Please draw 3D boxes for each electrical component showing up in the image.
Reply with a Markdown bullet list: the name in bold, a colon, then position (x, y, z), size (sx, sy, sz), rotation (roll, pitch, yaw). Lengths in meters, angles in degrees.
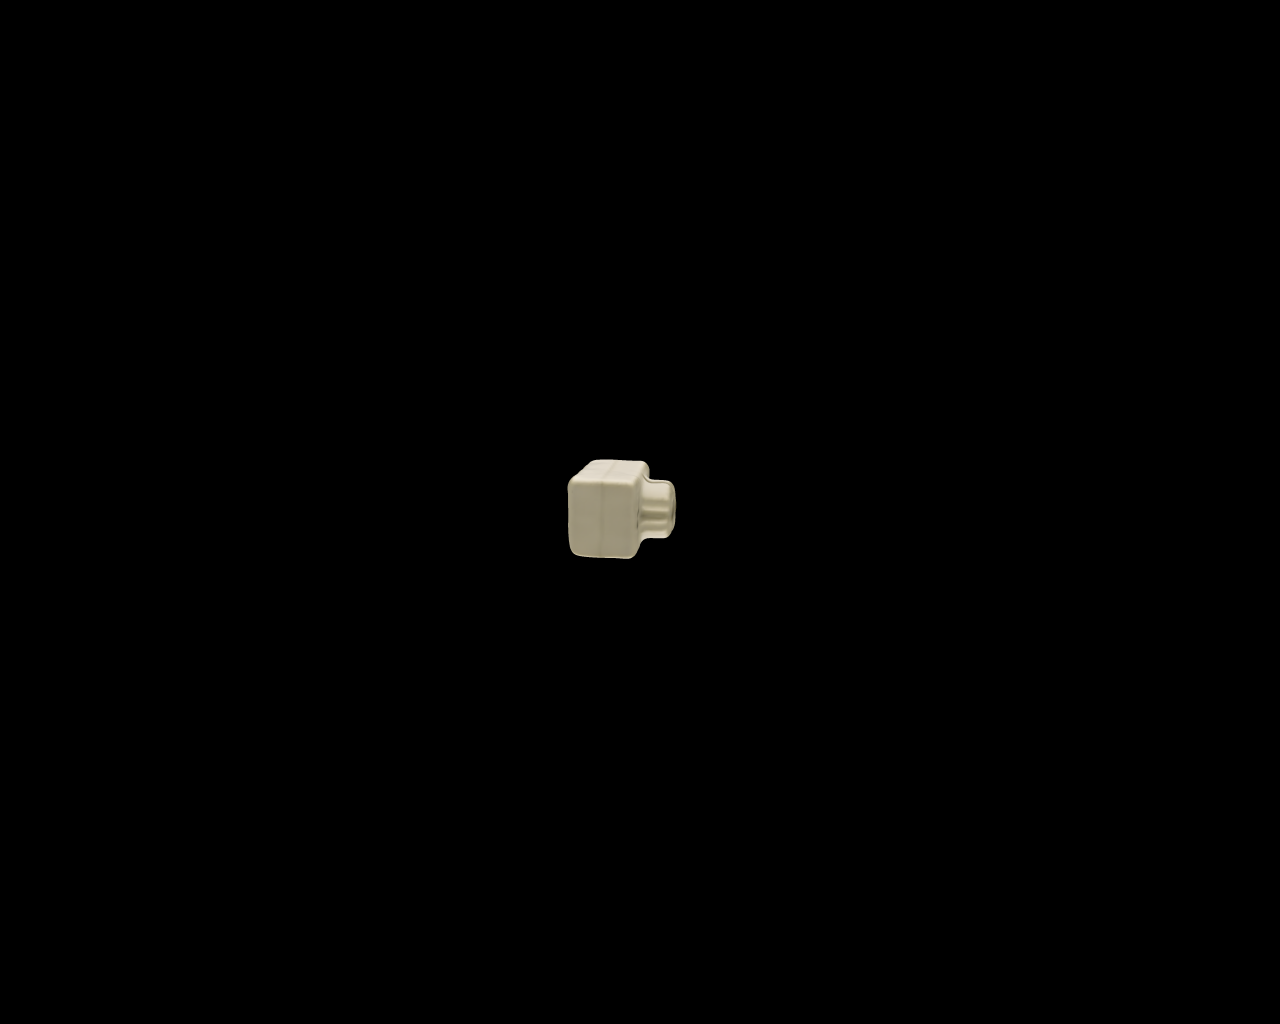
- **electrical component**: position (0.001, -0.003, 0.650), size (0.077, 0.047, 0.066), rotation (2, 14, 7)
